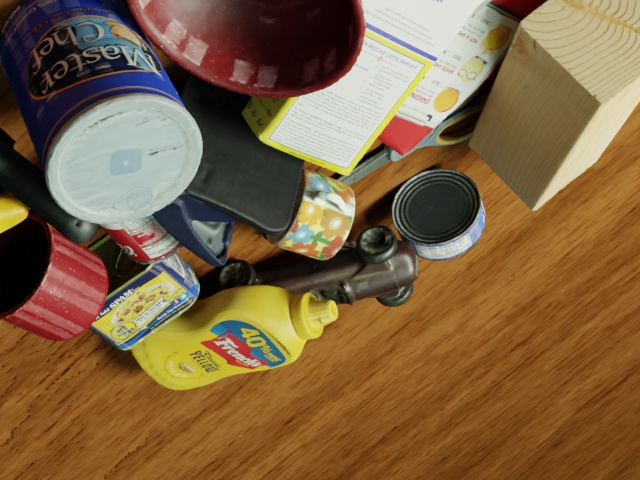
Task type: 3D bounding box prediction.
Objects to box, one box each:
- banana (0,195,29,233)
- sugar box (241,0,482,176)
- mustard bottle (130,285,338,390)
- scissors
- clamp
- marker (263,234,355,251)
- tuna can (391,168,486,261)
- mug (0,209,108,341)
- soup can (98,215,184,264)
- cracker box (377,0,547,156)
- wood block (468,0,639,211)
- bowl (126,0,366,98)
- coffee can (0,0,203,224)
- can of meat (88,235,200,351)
[{"bbox_3d":[-0.311,0.022,0.817,0.198,0.037,0.069,-44,124,11],"label":"banana"},{"bbox_3d":[0.031,-0.134,0.763,0.093,0.048,0.176,18,118,-40],"label":"sugar box"},{"bbox_3d":[-0.072,0.084,0.966,0.192,0.058,0.096,-16,134,24],"label":"mustard bottle"},{"bbox_3d":[0.075,-0.098,0.962,0.201,0.016,0.096,-22,143,-13],"label":"scissors"},{"bbox_3d":[-0.222,-0.057,0.731,0.171,0.120,0.039,42,76,-32],"label":"clamp"},{"bbox_3d":[-0.007,0.001,1.013,0.120,0.020,0.020,14,123,-41],"label":"marker"},{"bbox_3d":[0.113,-0.024,1.011,0.086,0.086,0.033,-31,143,-1],"label":"tuna can"},{"bbox_3d":[-0.234,0.034,0.856,0.117,0.093,0.081,-11,154,25],"label":"mug"},{"bbox_3d":[-0.150,-0.035,0.842,0.068,0.068,0.102,-32,141,1],"label":"soup can"},{"bbox_3d":[0.084,-0.188,0.830,0.214,0.072,0.164,-43,139,16],"label":"cracker box"},{"bbox_3d":[0.202,-0.118,0.886,0.090,0.091,0.206,-37,166,-16],"label":"wood block"},{"bbox_3d":[-0.043,-0.166,0.688,0.162,0.055,0.162,12,147,8],"label":"bowl"},{"bbox_3d":[-0.151,-0.094,0.721,0.102,0.140,0.103,-18,139,-16],"label":"coffee can"},{"bbox_3d":[-0.165,0.042,0.924,0.102,0.057,0.084,-34,143,5],"label":"can of meat"}]
